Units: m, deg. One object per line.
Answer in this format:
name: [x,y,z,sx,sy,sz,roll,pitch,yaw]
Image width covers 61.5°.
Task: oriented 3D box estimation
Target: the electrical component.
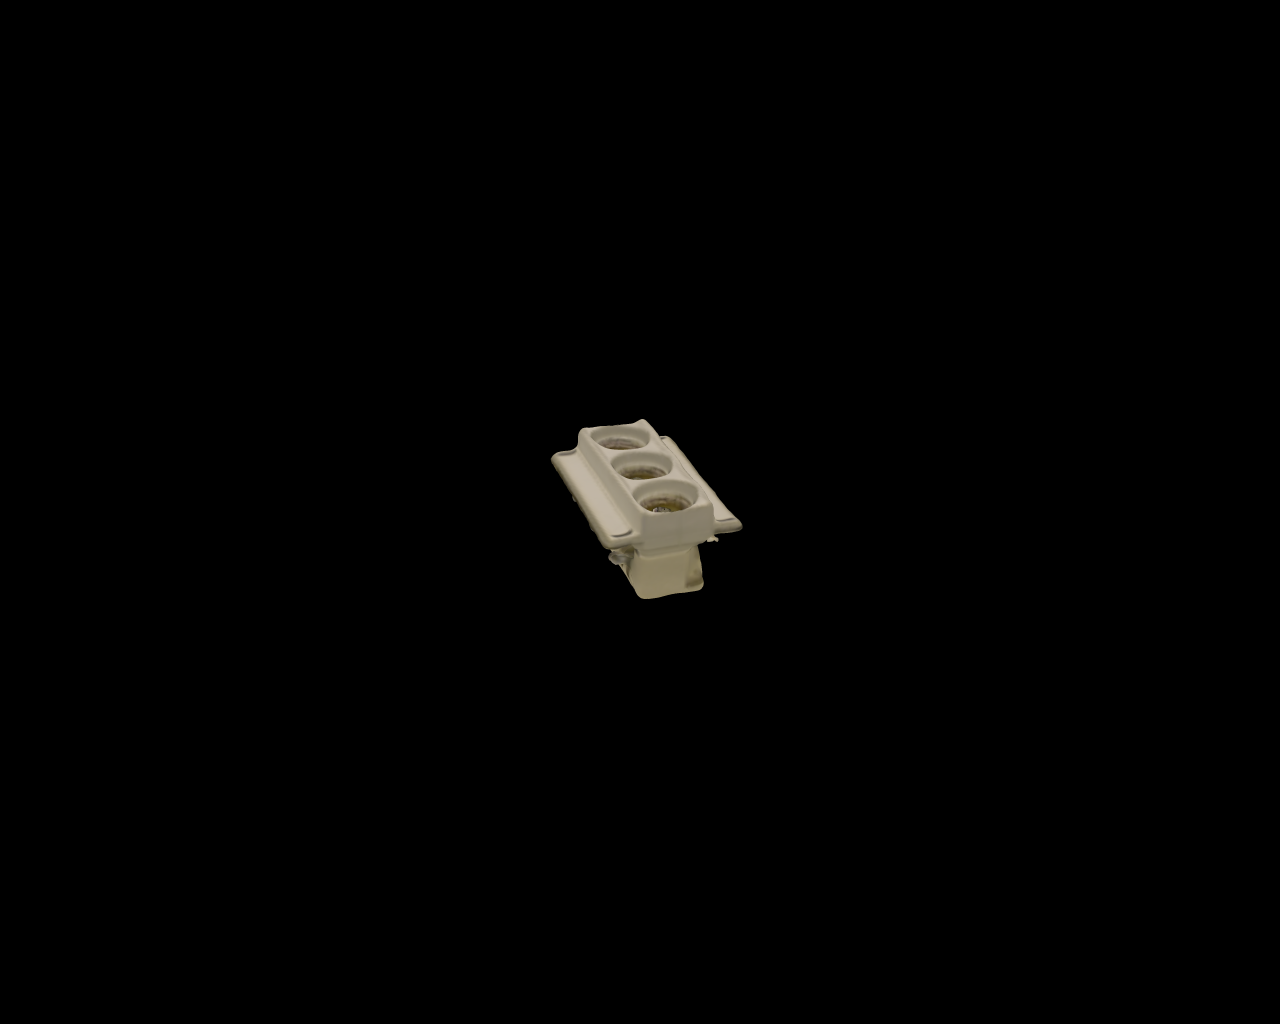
electrical component: [0.001,-0.003,0.650,0.079,0.063,0.121,-9,30,-16]
